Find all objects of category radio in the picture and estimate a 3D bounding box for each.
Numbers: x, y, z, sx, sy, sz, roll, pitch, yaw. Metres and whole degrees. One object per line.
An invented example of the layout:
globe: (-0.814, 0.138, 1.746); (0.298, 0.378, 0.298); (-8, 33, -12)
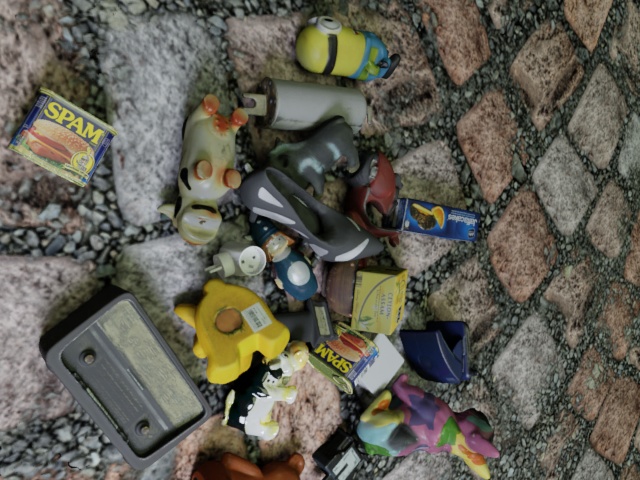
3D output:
radio: (-0.262, 0.188, 0.732); (0.131, 0.073, 0.229); (-38, 113, -25)

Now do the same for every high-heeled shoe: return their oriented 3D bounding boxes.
high-heeled shoe: (0.002, -0.041, 0.784); (0.249, 0.145, 0.086); (11, 61, -15)

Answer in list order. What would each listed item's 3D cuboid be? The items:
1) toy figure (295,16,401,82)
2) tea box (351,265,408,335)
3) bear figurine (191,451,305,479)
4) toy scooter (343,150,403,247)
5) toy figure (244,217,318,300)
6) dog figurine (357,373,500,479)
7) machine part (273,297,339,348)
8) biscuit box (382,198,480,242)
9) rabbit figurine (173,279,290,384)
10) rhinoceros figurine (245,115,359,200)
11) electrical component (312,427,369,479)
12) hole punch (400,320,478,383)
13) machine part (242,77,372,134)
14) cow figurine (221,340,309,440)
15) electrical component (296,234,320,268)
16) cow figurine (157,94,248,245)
toy figure: (0.046, -0.303, 0.881); (0.180, 0.082, 0.089); (9, 88, -36)
tea box: (0.105, 0.096, 0.912); (0.169, 0.068, 0.098); (-9, 105, -75)
bear figurine: (-0.100, 0.400, 0.832); (0.196, 0.132, 0.120); (16, 92, -27)
toy scooter: (0.097, -0.057, 0.933); (0.135, 0.075, 0.184); (25, 77, -25)
toy figure: (-0.058, 0.027, 0.861); (0.154, 0.058, 0.064); (56, 43, -22)
dog figurine: (0.197, 0.345, 0.943); (0.191, 0.219, 0.108); (-32, 138, -39)
machine part: (-0.040, 0.138, 0.882); (0.139, 0.039, 0.084); (-3, 66, -27)
biscuit box: (0.217, -0.038, 1.030); (0.202, 0.059, 0.062); (7, 91, -34)
rabbit figurine: (-0.140, 0.139, 0.774); (0.122, 0.173, 0.162); (-38, 70, -25)
rhinoceros figurine: (-0.030, -0.116, 0.828); (0.190, 0.073, 0.112); (-32, 144, 2)
electrical component: (0.025, 0.405, 0.957); (0.119, 0.048, 0.074); (-45, 116, -21)
hole punch: (0.220, 0.214, 1.020); (0.092, 0.142, 0.115); (1, 81, -35)
machine part: (-0.013, -0.210, 0.853); (0.243, 0.079, 0.079); (-4, 97, -32)
cow figurine: (-0.087, 0.224, 0.842); (0.098, 0.068, 0.167); (24, 96, -25)
electrical component: (-0.002, -0.003, 0.914); (0.063, 0.021, 0.094); (45, 70, -28)
cow figurine: (-0.167, -0.089, 0.753); (0.085, 0.127, 0.195); (12, 74, -34)
